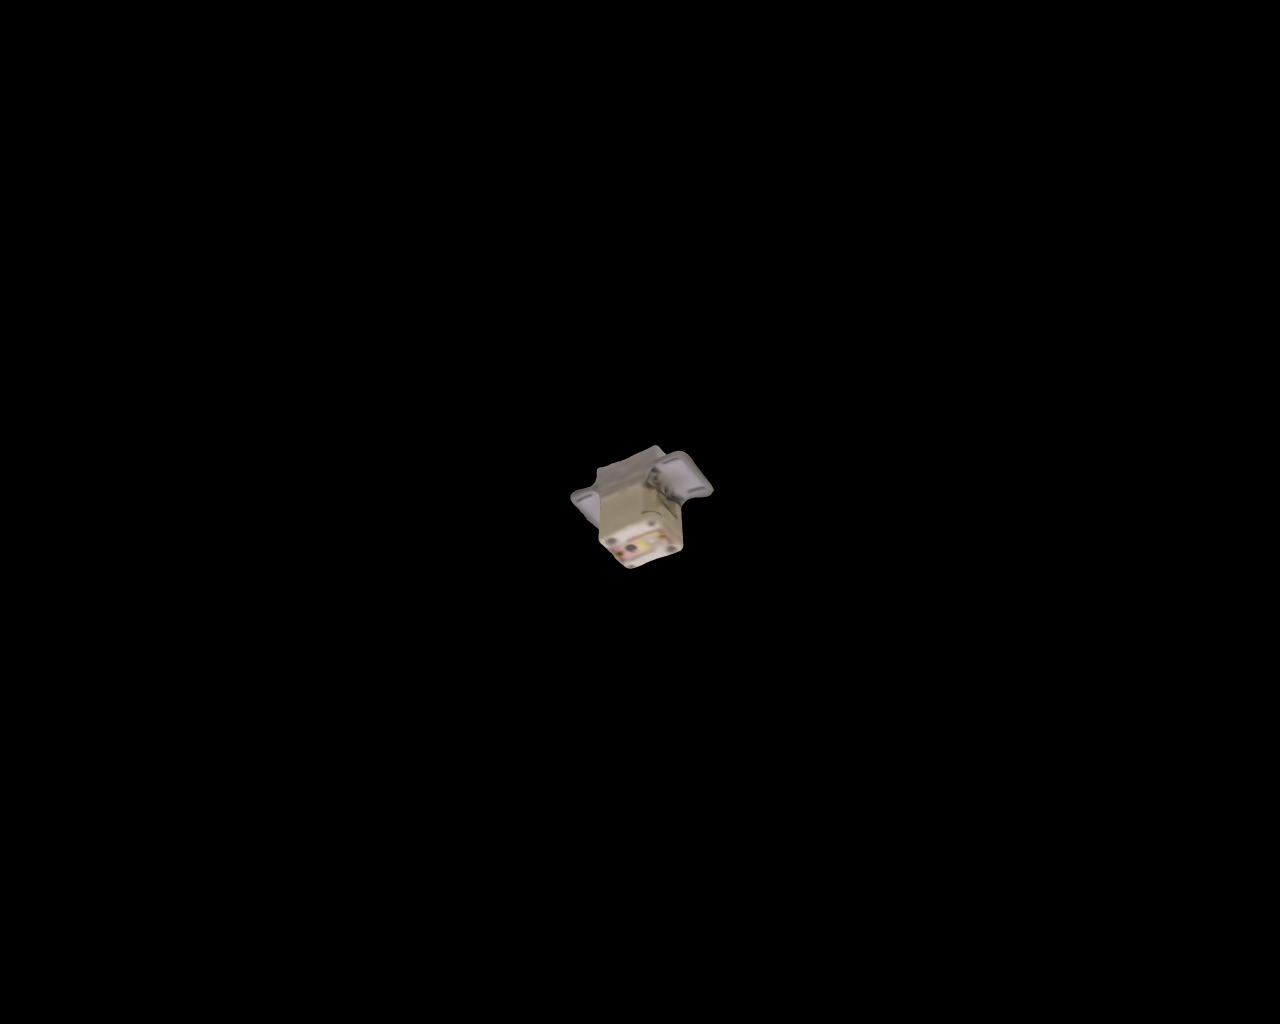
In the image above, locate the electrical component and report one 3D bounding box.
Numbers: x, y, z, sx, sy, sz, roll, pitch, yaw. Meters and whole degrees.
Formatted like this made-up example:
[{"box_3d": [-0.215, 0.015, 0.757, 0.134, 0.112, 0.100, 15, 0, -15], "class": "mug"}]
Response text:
[{"box_3d": [0.001, -0.003, 0.650, 0.081, 0.064, 0.042, -21, -45, 24], "class": "electrical component"}]
